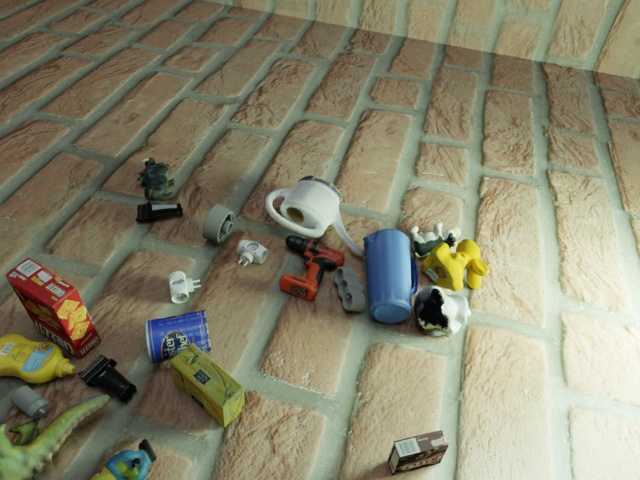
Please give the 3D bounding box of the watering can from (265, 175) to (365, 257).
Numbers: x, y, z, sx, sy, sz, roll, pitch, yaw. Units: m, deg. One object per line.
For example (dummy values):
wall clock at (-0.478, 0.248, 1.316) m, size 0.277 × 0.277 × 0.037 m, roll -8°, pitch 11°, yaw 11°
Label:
watering can at (0.005, -0.080, 1.590) m, size 0.348 × 0.101 × 0.229 m, roll 25°, pitch 47°, yaw 6°

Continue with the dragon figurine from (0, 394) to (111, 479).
dragon figurine at (-0.591, 0.473, 0.977) m, size 0.412 × 0.119 × 0.247 m, roll -17°, pitch 65°, yaw -19°

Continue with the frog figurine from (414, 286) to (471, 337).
frog figurine at (0.322, 0.184, 1.356) m, size 0.159 × 0.121 × 0.139 m, roll -1°, pitch 53°, yaw -58°
